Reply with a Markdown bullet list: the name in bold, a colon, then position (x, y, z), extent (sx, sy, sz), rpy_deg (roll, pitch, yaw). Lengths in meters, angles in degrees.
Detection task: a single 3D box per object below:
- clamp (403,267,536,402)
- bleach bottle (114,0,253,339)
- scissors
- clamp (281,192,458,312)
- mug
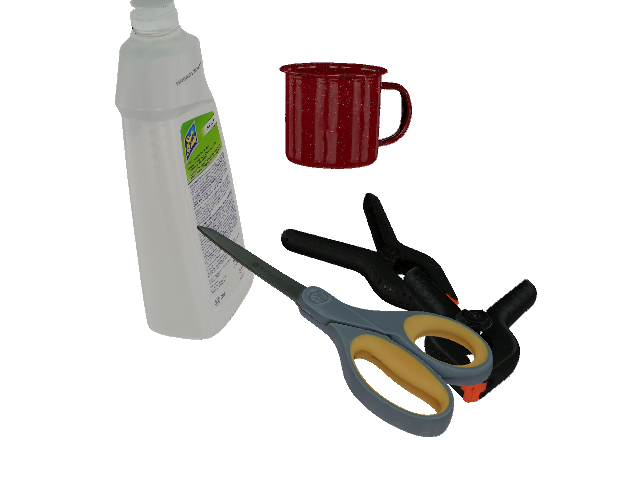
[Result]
- **clamp**: position (0.139, 0.076, 0.917), extent (0.120, 0.039, 0.171), rpy_deg (-3, 33, -1)
- **bleach bottle**: position (-0.100, -0.055, 0.766), extent (0.068, 0.251, 0.102), rpy_deg (6, 34, 15)
- **scissors**: position (0.018, 0.037, 0.612), extent (0.096, 0.016, 0.202), rpy_deg (-15, 42, -32)
- **clamp**: position (0.067, 0.026, 1.235), extent (0.164, 0.036, 0.210), rpy_deg (-19, 50, -38)
- **mug**: position (0.022, -0.109, 0.928), extent (0.117, 0.081, 0.093), rpy_deg (-2, 16, -13)
